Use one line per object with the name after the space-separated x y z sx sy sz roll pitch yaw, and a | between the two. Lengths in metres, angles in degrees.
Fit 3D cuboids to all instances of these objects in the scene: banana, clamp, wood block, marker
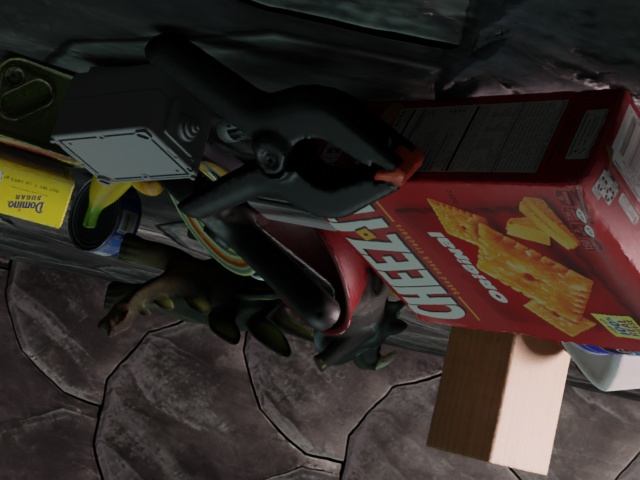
-0.164 -0.056 0.919 0.037 0.069 0.198 5 170 -25 | banana
-0.062 -0.009 0.806 0.210 0.036 0.164 42 180 5 | clamp
0.186 0.119 1.063 0.090 0.206 0.090 19 170 -36 | wood block
-0.025 -0.046 0.613 0.172 0.039 0.120 21 137 24 | clamp
-0.034 -0.080 0.727 0.020 0.020 0.121 18 170 -32 | marker

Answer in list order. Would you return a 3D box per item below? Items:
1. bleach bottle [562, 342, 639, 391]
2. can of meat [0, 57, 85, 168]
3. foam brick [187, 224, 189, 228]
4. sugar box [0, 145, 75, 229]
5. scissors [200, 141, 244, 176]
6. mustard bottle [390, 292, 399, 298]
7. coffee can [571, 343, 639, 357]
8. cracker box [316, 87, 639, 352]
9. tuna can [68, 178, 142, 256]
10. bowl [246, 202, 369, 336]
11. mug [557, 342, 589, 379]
0.341 0.078 0.932 0.250 0.068 0.102 -1 -146 -18 | bleach bottle
-0.199 -0.090 0.787 0.102 0.057 0.084 18 173 -22 | can of meat
-0.080 -0.027 1.032 0.078 0.053 0.051 8 170 32 | foam brick
-0.258 -0.065 0.877 0.093 0.048 0.176 16 -169 -22 | sugar box
-0.118 -0.086 0.823 0.096 0.016 0.201 19 169 40 | scissors
0.098 0.021 1.052 0.096 0.058 0.192 29 171 -1 | mustard bottle
0.250 0.036 0.776 0.102 0.103 0.141 17 171 -24 | coffee can
0.111 -0.007 0.640 0.214 0.072 0.164 3 146 46 | cracker box
-0.235 -0.026 1.164 0.086 0.086 0.033 6 171 40 | tuna can
-0.006 0.001 0.932 0.055 0.162 0.162 -32 -167 -24 | bowl
0.265 0.065 0.998 0.117 0.093 0.081 -36 118 24 | mug
